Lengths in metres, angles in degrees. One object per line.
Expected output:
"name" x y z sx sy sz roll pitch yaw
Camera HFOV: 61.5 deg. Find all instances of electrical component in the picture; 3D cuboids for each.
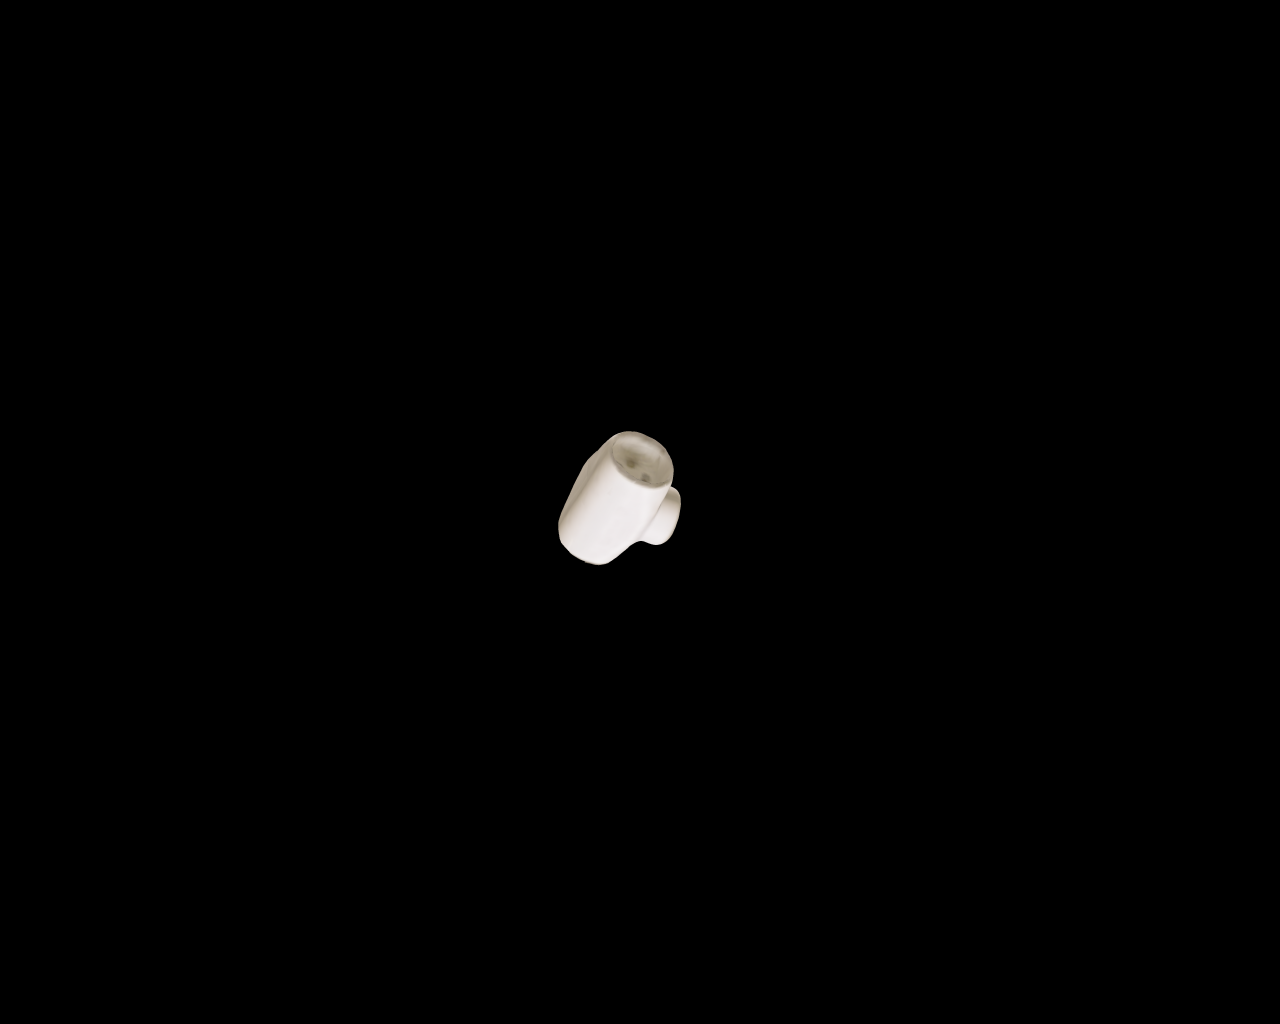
"electrical component" 0.001 -0.003 0.650 0.079 0.044 0.077 19 -46 -19
